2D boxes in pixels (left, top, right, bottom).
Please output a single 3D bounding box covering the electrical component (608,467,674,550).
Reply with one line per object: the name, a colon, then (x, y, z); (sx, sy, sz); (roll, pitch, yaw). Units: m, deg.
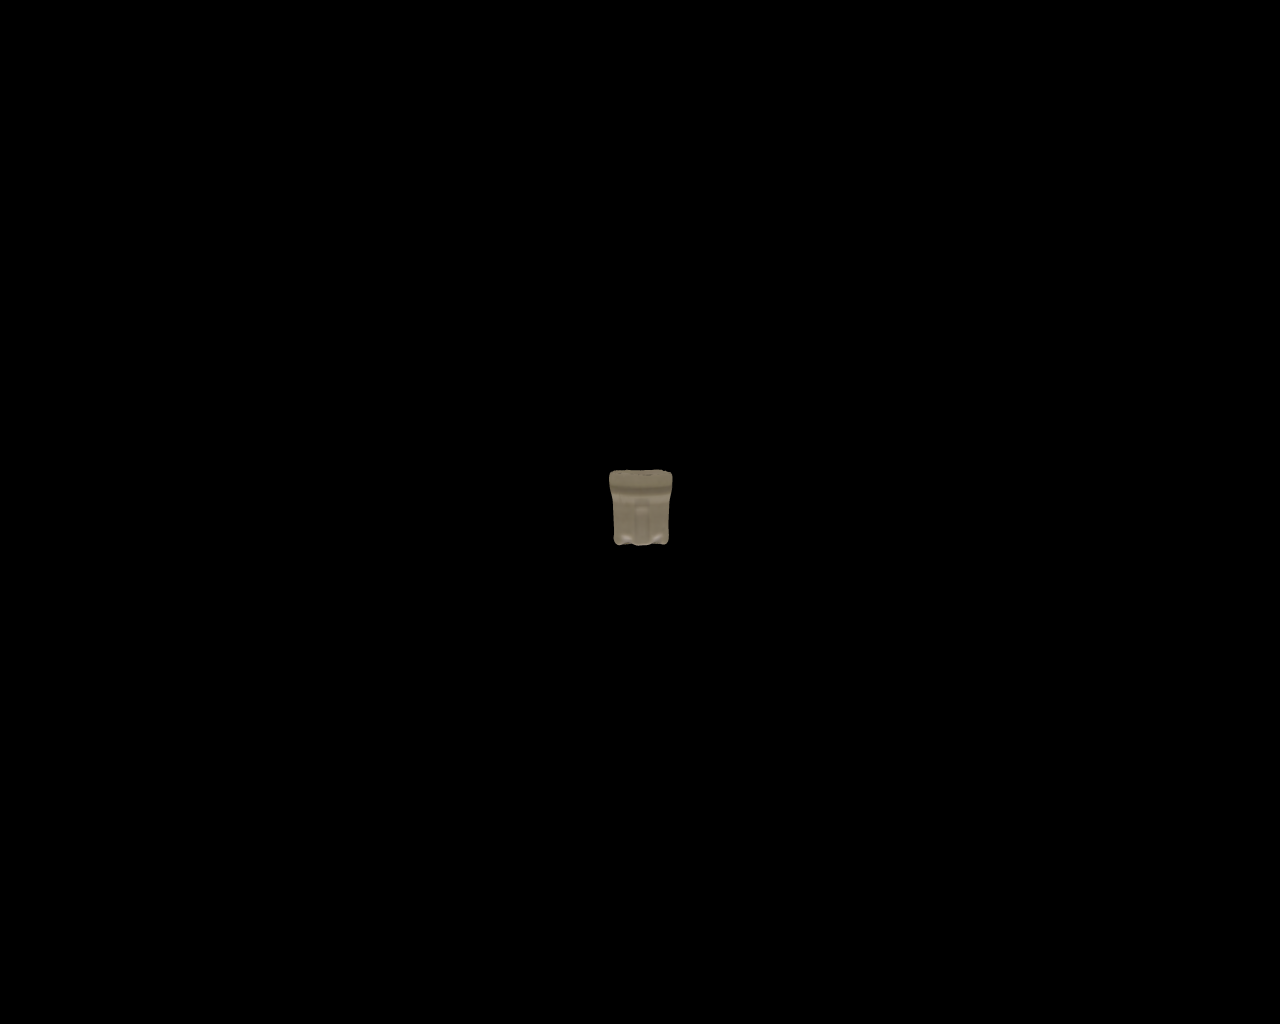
electrical component: (0.001, -0.003, 0.650); (0.040, 0.046, 0.040); (0, 8, 0)
